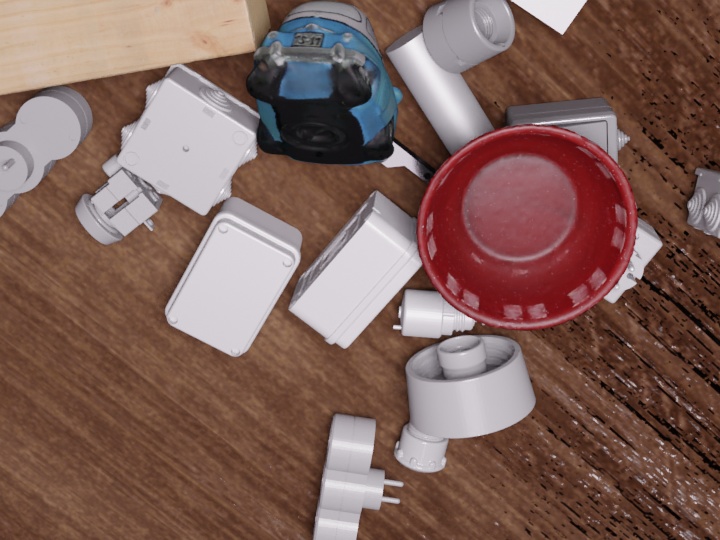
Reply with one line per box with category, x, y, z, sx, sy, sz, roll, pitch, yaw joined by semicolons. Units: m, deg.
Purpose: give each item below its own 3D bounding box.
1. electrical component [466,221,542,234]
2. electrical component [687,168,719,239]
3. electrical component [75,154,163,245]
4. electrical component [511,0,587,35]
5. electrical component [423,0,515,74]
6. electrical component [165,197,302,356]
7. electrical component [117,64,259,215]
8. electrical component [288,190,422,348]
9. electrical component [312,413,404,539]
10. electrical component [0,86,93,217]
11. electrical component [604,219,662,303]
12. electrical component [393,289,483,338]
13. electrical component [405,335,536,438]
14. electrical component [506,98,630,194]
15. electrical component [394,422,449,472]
electrical component;0.112;-0.006;0.889;0.062;0.061;0.096;4;113;1
electrical component;0.314;-0.045;0.845;0.100;0.099;0.048;10;100;-2
electrical component;-0.201;-0.053;0.889;0.055;0.048;0.066;-37;107;8
electrical component;0.154;-0.281;0.770;0.105;0.060;0.186;31;111;-11
electrical component;0.083;-0.181;0.809;0.047;0.055;0.055;-14;117;47
electrical component;-0.106;0.007;0.904;0.078;0.057;0.113;28;111;-10
electrical component;-0.136;-0.103;0.863;0.100;0.048;0.099;32;110;-11
electrical component;0.000;0.000;0.887;0.057;0.078;0.113;38;109;-10
electrical component;0.002;0.199;0.985;0.074;0.052;0.138;9;113;-2
electrical component;-0.279;-0.086;0.862;0.138;0.073;0.052;-38;107;16
electrical component;0.209;-0.008;0.876;0.047;0.076;0.065;31;111;-11
electrical component;0.069;0.038;0.921;0.078;0.040;0.040;4;113;0
electrical component;0.090;0.090;0.909;0.108;0.108;0.060;-11;106;7
electrical component;0.166;-0.096;0.848;0.096;0.061;0.061;-5;113;4
electrical component;0.059;0.147;0.967;0.048;0.048;0.062;12;106;-3
